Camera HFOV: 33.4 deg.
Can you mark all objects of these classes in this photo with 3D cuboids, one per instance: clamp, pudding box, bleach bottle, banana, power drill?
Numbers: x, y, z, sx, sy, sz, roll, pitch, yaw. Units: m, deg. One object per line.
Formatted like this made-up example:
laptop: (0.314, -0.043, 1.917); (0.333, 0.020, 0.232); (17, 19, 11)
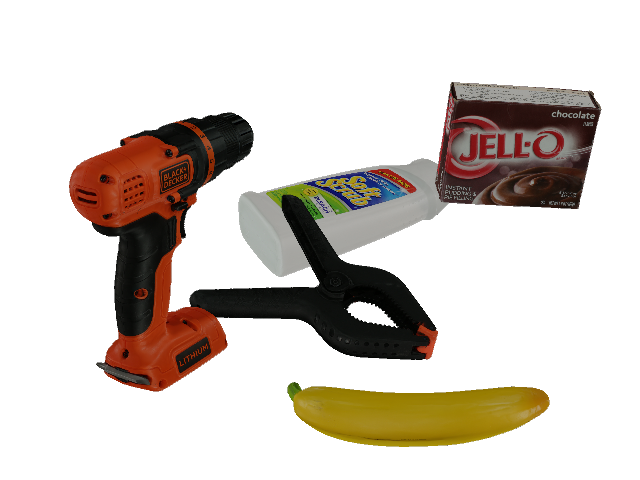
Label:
clamp: (0.001, 0.052, 0.941); (0.210, 0.036, 0.164); (32, 52, 21)
pudding box: (0.151, -0.073, 0.825); (0.113, 0.090, 0.039); (2, 35, -3)
bleach bottle: (0.043, -0.041, 1.168); (0.250, 0.068, 0.103); (-20, 43, -23)
banana: (0.062, 0.121, 0.767); (0.198, 0.037, 0.069); (2, 27, 15)
power drill: (-0.110, 0.004, 0.806); (0.057, 0.188, 0.184); (12, 24, 31)
